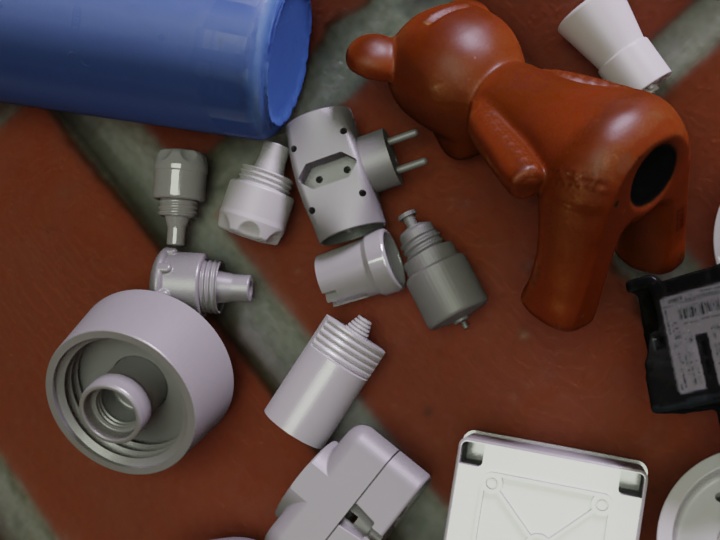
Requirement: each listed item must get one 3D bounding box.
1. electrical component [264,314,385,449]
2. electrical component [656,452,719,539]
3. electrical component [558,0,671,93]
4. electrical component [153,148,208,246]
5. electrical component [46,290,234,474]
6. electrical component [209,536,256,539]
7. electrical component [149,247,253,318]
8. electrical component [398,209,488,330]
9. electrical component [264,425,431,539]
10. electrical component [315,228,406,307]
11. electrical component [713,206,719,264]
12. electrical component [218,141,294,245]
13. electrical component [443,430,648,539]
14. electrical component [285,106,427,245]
[{"bbox_3d":[-0.019,0.064,0.659,0.043,0.043,0.081,34,92,13],"label":"electrical component"},{"bbox_3d":[0.219,0.157,0.587,0.108,0.060,0.108,-8,61,14],"label":"electrical component"},{"bbox_3d":[0.155,-0.131,0.642,0.044,0.044,0.065,-35,84,7],"label":"electrical component"},{"bbox_3d":[-0.117,-0.046,0.695,0.035,0.035,0.061,3,87,12],"label":"electrical component"},{"bbox_3d":[-0.138,0.073,0.653,0.108,0.060,0.108,6,114,14],"label":"electrical component"},{"bbox_3d":[-0.083,0.210,0.649,0.099,0.064,0.099,-1,85,12],"label":"electrical component"},{"bbox_3d":[-0.100,0.010,0.682,0.062,0.048,0.048,3,85,5],"label":"electrical component"},{"bbox_3d":[0.046,0.000,0.653,0.040,0.040,0.078,-28,80,8],"label":"electrical component"},{"bbox_3d":[-0.010,0.142,0.638,0.059,0.053,0.095,38,81,13],"label":"electrical component"},{"bbox_3d":[0.000,0.000,0.664,0.046,0.040,0.040,-18,81,15],"label":"electrical component"},{"bbox_3d":[0.258,-0.017,0.594,0.108,0.060,0.108,2,93,33],"label":"electrical component"},{"bbox_3d":[-0.062,-0.050,0.679,0.043,0.043,0.062,18,88,13],"label":"electrical component"},{"bbox_3d":[0.104,0.156,0.618,0.109,0.056,0.108,9,87,13],"label":"electrical component"},{"bbox_3d":[0.002,-0.064,0.666,0.079,0.043,0.077,-18,82,10],"label":"electrical component"}]
